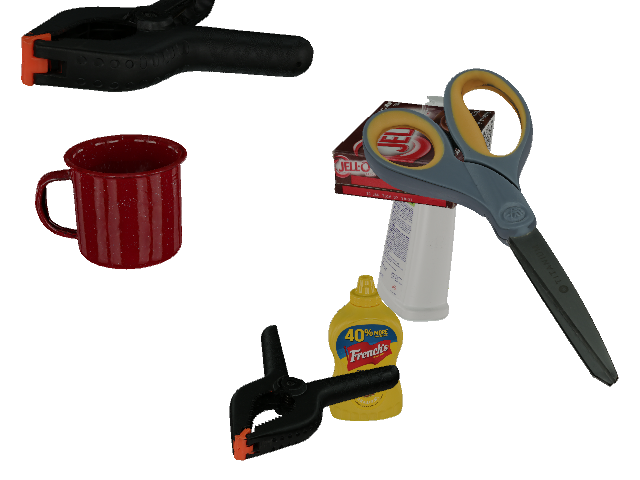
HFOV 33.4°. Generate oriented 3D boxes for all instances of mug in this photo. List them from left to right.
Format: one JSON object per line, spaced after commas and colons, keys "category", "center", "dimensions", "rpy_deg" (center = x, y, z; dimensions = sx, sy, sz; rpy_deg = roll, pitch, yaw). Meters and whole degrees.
{"category": "mug", "center": [-0.161, -0.029, 0.828], "dimensions": [0.117, 0.081, 0.093], "rpy_deg": [-4, 25, -11]}

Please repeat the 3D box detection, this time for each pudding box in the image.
{"category": "pudding box", "center": [0.070, -0.065, 0.778], "dimensions": [0.090, 0.039, 0.113], "rpy_deg": [9, 27, 20]}

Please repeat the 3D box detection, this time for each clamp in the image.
{"category": "clamp", "center": [-0.103, -0.125, 0.646], "dimensions": [0.171, 0.039, 0.120], "rpy_deg": [-9, 30, -30]}
{"category": "clamp", "center": [-0.020, 0.160, 1.092], "dimensions": [0.165, 0.036, 0.209], "rpy_deg": [12, 28, 17]}

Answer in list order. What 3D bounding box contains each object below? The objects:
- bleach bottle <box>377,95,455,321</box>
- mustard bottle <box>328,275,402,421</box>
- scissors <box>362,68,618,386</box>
{"category": "bleach bottle", "center": [0.122, -0.040, 1.236], "dimensions": [0.068, 0.251, 0.103], "rpy_deg": [-1, 22, -22]}
{"category": "mustard bottle", "center": [0.059, 0.137, 1.382], "dimensions": [0.096, 0.192, 0.058], "rpy_deg": [-2, 18, -3]}
{"category": "scissors", "center": [0.071, -0.011, 0.506], "dimensions": [0.096, 0.201, 0.016], "rpy_deg": [-7, -42, 6]}
